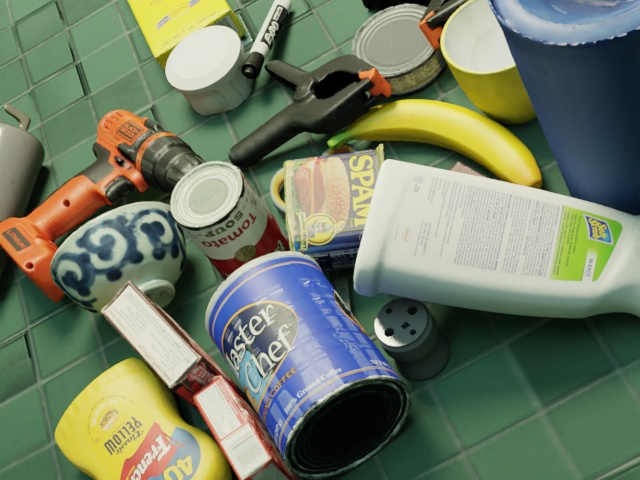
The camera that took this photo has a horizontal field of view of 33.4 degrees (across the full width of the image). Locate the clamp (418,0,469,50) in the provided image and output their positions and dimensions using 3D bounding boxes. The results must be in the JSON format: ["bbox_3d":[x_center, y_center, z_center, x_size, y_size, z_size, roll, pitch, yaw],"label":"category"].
[{"bbox_3d":[0.168,-0.245,0.930,0.209,0.036,0.165,-48,24,-21],"label":"clamp"}]

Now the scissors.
[{"bbox_3d":[-0.006,0.001,0.908,0.096,0.016,0.201,-3,56,20],"label":"scissors"}]

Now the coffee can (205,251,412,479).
[{"bbox_3d":[-0.011,0.091,0.796,0.103,0.102,0.140,-36,51,-1],"label":"coffee can"}]

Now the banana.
[{"bbox_3d":[0.105,-0.085,0.903,0.198,0.037,0.069,14,71,32],"label":"banana"}]

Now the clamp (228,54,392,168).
[{"bbox_3d":[-0.007,-0.134,0.968,0.172,0.039,0.120,-14,55,35],"label":"clamp"}]

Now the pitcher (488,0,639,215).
[{"bbox_3d":[0.211,-0.105,0.733,0.145,0.242,0.149,-2,58,24],"label":"pitcher"}]

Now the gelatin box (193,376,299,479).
[{"bbox_3d":[-0.051,0.152,0.793,0.030,0.073,0.089,-36,50,-2],"label":"gelatin box"}]

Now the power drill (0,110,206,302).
[{"bbox_3d":[-0.199,-0.032,0.983,0.187,0.057,0.185,-43,39,-13],"label":"power drill"}]

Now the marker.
[{"bbox_3d":[-0.052,-0.198,1.046,0.020,0.020,0.121,-3,44,24],"label":"marker"}]

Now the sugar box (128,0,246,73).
[{"bbox_3d":[-0.152,-0.254,1.131,0.093,0.048,0.176,-32,52,3],"label":"sugar box"}]

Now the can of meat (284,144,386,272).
[{"bbox_3d":[0.017,-0.023,0.871,0.084,0.057,0.102,-7,58,6],"label":"can of meat"}]

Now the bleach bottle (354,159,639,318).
[{"bbox_3d":[0.157,0.016,0.759,0.251,0.068,0.102,13,73,7],"label":"bleach bottle"}]

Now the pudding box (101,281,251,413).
[{"bbox_3d":[-0.114,0.093,0.851,0.039,0.090,0.114,-46,51,-8],"label":"pudding box"}]

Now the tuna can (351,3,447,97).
[{"bbox_3d":[0.074,-0.173,0.977,0.086,0.033,0.086,-12,54,17],"label":"tuna can"}]

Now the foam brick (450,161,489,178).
[{"bbox_3d":[0.109,-0.012,0.840,0.078,0.053,0.051,-47,52,-9],"label":"foam brick"}]

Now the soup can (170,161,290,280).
[{"bbox_3d":[-0.074,-0.011,0.895,0.069,0.102,0.068,-12,54,17],"label":"soup can"}]

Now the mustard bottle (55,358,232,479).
[{"bbox_3d":[-0.122,0.180,0.817,0.096,0.058,0.192,-43,52,-8],"label":"mustard bottle"}]
